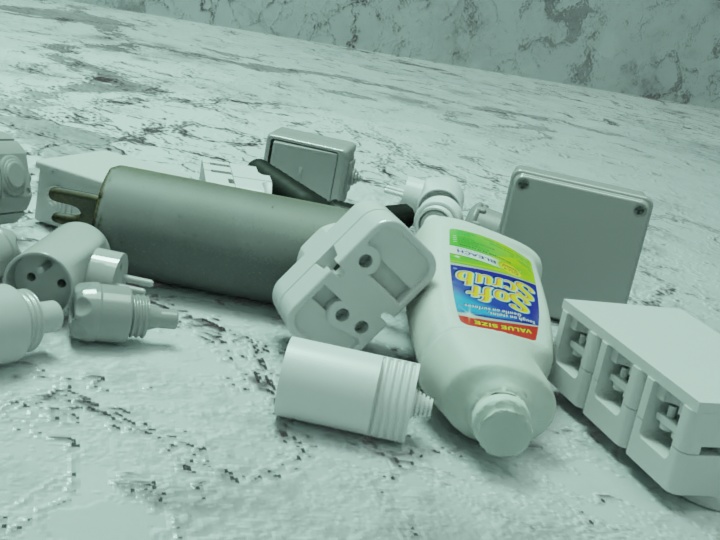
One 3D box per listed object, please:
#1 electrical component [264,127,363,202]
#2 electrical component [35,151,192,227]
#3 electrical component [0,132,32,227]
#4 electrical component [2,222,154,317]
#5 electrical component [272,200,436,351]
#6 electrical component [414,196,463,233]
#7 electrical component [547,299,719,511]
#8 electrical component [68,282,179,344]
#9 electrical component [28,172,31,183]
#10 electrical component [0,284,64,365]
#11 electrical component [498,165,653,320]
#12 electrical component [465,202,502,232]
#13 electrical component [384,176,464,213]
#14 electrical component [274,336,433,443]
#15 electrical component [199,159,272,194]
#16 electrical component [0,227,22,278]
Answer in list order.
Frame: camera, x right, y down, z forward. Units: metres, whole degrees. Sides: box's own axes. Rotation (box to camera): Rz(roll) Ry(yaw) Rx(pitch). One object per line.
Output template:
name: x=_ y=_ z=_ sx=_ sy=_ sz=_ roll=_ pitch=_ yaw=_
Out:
electrical component: x=-0.046 y=-0.098 z=1.055 sx=0.096 sy=0.061 sz=0.061 roll=13 pitch=16 yaw=7
electrical component: x=-0.194 y=-0.056 z=0.842 sx=0.100 sy=0.048 sz=0.100 roll=18 pitch=18 yaw=20
electrical component: x=-0.277 y=-0.063 z=0.759 sx=0.080 sy=0.080 sz=0.051 roll=16 pitch=12 yaw=17
electrical component: x=-0.169 y=0.003 z=0.669 sx=0.079 sy=0.043 sz=0.077 roll=12 pitch=16 yaw=1
electrical component: x=-0.006 y=0.005 z=0.675 sx=0.054 sy=0.095 sz=0.059 roll=44 pitch=2 yaw=-25
electrical component: x=0.070 y=-0.043 z=0.979 sx=0.043 sy=0.043 sz=0.062 roll=14 pitch=18 yaw=10
electrical component: x=0.184 y=0.075 z=0.629 sx=0.089 sy=0.061 sz=0.150 roll=5 pitch=17 yaw=-19
electrical component: x=-0.138 y=0.026 z=0.629 sx=0.061 sy=0.035 sz=0.035 roll=7 pitch=17 yaw=-23
electrical component: x=-0.288 y=-0.072 z=0.858 sx=0.035 sy=0.035 sz=0.061 roll=18 pitch=15 yaw=21
electrical component: x=-0.189 y=0.028 z=0.573 sx=0.043 sy=0.043 sz=0.062 roll=22 pitch=19 yaw=34
electrical component: x=0.162 y=-0.018 z=0.844 sx=0.109 sy=0.108 sz=0.056 roll=13 pitch=14 yaw=6
electrical component: x=0.124 y=-0.031 z=0.977 sx=0.062 sy=0.048 sz=0.048 roll=21 pitch=18 yaw=9
electrical component: x=0.062 y=-0.069 z=1.056 sx=0.079 sy=0.043 sz=0.077 roll=16 pitch=15 yaw=3
electrical component: x=-0.001 y=0.065 z=0.574 sx=0.081 sy=0.043 sz=0.043 roll=12 pitch=16 yaw=3
electrical component: x=-0.106 y=-0.056 z=0.896 sx=0.056 sy=0.050 sz=0.089 roll=7 pitch=17 yaw=-13
electrical component: x=-0.241 y=-0.007 z=0.672 sx=0.035 sy=0.035 sz=0.061 roll=15 pitch=19 yaw=11
